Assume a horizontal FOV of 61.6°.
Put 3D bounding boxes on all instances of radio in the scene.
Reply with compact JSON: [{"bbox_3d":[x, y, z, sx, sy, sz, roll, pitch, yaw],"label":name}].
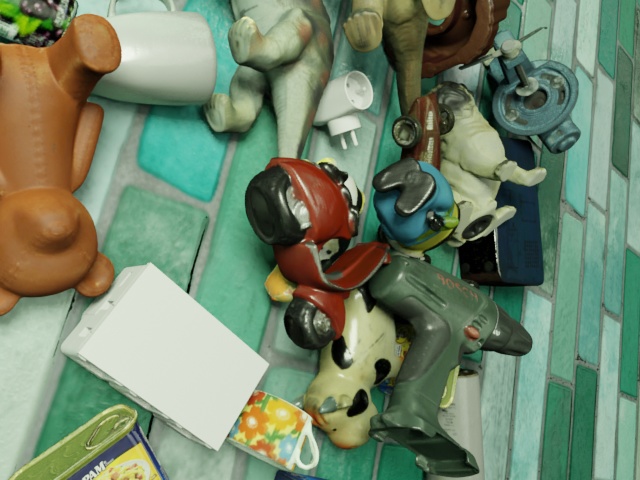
[{"bbox_3d":[0.275,-0.041,0.828,0.131,0.073,0.229,1,82,-39],"label":"radio"}]

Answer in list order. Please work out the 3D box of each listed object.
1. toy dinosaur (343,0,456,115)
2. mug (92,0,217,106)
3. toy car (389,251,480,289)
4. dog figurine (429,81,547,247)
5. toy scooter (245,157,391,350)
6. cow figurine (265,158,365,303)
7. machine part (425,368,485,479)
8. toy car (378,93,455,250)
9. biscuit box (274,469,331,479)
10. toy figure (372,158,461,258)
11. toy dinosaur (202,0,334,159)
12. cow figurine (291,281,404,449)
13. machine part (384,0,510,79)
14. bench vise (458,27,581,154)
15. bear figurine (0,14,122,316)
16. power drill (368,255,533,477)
[{"bbox_3d":[0.077,-0.281,0.556,0.199,0.105,0.470,-84,168,-48],"label":"toy dinosaur"},{"bbox_3d":[-0.158,-0.171,0.475,0.107,0.081,0.109,-15,94,-34],"label":"mug"},{"bbox_3d":[0.155,0.074,0.725,0.201,0.056,0.073,27,63,-36],"label":"toy car"},{"bbox_3d":[0.187,-0.108,0.753,0.121,0.172,0.191,15,34,-47],"label":"dog figurine"},{"bbox_3d":[0.010,0.001,0.511,0.135,0.075,0.183,-26,109,-34],"label":"toy scooter"},{"bbox_3d":[-0.003,-0.001,0.595,0.098,0.068,0.167,33,66,-39],"label":"cow figurine"},{"bbox_3d":[0.174,0.257,0.704,0.079,0.079,0.243,3,84,-40],"label":"machine part"},{"bbox_3d":[0.123,-0.077,0.667,0.089,0.053,0.201,-23,131,-40],"label":"toy car"},{"bbox_3d":[0.035,0.305,0.593,0.202,0.059,0.063,29,69,-35],"label":"biscuit box"},{"bbox_3d":[0.104,-0.031,0.559,0.180,0.089,0.082,51,26,-71],"label":"toy figure"},{"bbox_3d":[-0.042,-0.232,0.561,0.192,0.131,0.404,-19,103,-39],"label":"toy dinosaur"},{"bbox_3d":[0.035,0.129,0.597,0.127,0.085,0.195,12,74,-36],"label":"cow figurine"},{"bbox_3d":[0.151,-0.300,0.692,0.056,0.179,0.179,-34,107,-41],"label":"machine part"},{"bbox_3d":[0.300,-0.242,0.800,0.240,0.129,0.223,24,47,-54],"label":"bench vise"},{"bbox_3d":[-0.207,-0.049,0.390,0.120,0.132,0.195,-5,82,-37],"label":"bear figurine"},{"bbox_3d":[0.141,0.133,0.568,0.232,0.086,0.207,36,58,-19],"label":"power drill"}]
